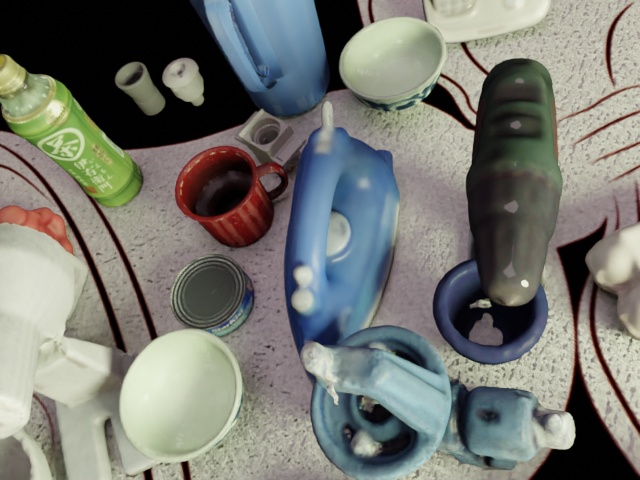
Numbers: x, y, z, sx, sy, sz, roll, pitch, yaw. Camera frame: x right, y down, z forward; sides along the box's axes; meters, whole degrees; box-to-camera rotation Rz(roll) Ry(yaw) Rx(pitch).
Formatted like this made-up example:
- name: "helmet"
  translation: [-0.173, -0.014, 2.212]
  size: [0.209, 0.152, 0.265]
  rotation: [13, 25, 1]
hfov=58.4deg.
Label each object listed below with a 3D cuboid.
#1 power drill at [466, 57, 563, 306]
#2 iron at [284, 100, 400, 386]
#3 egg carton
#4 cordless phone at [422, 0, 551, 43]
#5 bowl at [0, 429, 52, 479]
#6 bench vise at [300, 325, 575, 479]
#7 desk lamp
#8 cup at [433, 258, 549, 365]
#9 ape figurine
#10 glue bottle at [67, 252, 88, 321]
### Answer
- name: "power drill"
  translation: [0.161, -0.024, 0.483]
  size: [0.075, 0.209, 0.229]
  rotation: [2, 65, 16]
- name: "iron"
  translation: [0.005, 0.002, 0.550]
  size: [0.118, 0.142, 0.258]
  rotation: [2, 65, 16]
- name: "egg carton"
  translation: [0.319, 0.024, 0.497]
  size: [0.150, 0.069, 0.107]
  rotation: [-21, 61, 4]
- name: "cordless phone"
  translation: [0.183, -0.318, 0.636]
  size: [0.147, 0.185, 0.094]
  rotation: [-10, 62, 10]
- name: "bowl"
  translation: [-0.320, 0.259, 0.548]
  size: [0.167, 0.075, 0.167]
  rotation: [-6, 63, 12]
- name: "bench vise"
  translation: [0.077, 0.111, 0.432]
  size: [0.207, 0.220, 0.121]
  rotation: [-12, 62, 9]
- name: "desk lamp"
  translation: [-0.250, 0.112, 0.522]
  size: [0.118, 0.214, 0.203]
  rotation: [-27, 61, 1]
- name: "cup"
  translation: [0.155, 0.061, 0.508]
  size: [0.091, 0.095, 0.118]
  rotation: [25, 73, 24]
- name: "ape figurine"
  translation: [-0.341, -0.008, 0.676]
  size: [0.076, 0.092, 0.078]
  rotation: [6, 66, 18]
- name: "glue bottle"
  translation: [-0.318, 0.027, 0.606]
  size: [0.037, 0.173, 0.078]
  rotation: [6, 66, 18]
